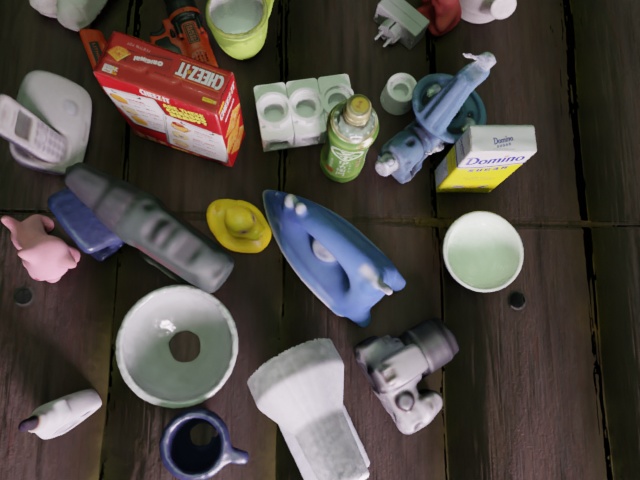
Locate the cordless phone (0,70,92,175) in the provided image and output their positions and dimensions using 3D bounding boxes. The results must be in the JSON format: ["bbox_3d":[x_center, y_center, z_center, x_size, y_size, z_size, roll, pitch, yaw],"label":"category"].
[{"bbox_3d":[-0.398,-0.181,0.806,0.094,0.185,0.147,3,79,-3],"label":"cordless phone"}]

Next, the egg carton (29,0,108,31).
[{"bbox_3d":[-0.381,-0.408,0.909,0.107,0.069,0.150,27,79,1],"label":"egg carton"}]

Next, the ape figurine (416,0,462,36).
[{"bbox_3d":[0.200,-0.382,0.937,0.076,0.092,0.078,3,79,-3],"label":"ape figurine"}]

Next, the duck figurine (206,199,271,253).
[{"bbox_3d":[-0.122,-0.027,0.848,0.104,0.086,0.077,32,79,2],"label":"duck figurine"}]

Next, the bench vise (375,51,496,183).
[{"bbox_3d":[0.176,-0.169,0.829,0.121,0.219,0.207,29,79,2],"label":"bench vise"}]

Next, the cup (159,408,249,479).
[{"bbox_3d":[-0.152,0.277,0.783,0.118,0.095,0.092,16,78,-1],"label":"cup"}]

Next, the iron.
[{"bbox_3d":[0.008,0.003,0.824,0.258,0.141,0.119,43,79,4],"label":"iron"}]

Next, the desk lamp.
[{"bbox_3d":[-0.002,0.235,0.742,0.118,0.213,0.203,-26,82,-8],"label":"desk lamp"}]

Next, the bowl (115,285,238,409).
[{"bbox_3d":[-0.197,0.150,0.814,0.167,0.074,0.167,1,79,-4],"label":"bowl"}]

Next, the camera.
[{"bbox_3d":[0.139,0.183,0.820,0.137,0.101,0.143,-30,83,-9],"label":"camera"}]

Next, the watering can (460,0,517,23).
[{"bbox_3d":[0.280,-0.431,0.900,0.101,0.194,0.173,-20,81,-7],"label":"watering can"}]

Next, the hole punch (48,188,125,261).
[{"bbox_3d":[-0.321,-0.039,0.833,0.101,0.091,0.108,-38,84,-10],"label":"hole punch"}]

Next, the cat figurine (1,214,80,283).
[{"bbox_3d":[-0.394,0.012,0.804,0.128,0.117,0.067,44,79,5],"label":"cat figurine"}]

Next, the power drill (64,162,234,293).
[{"bbox_3d":[-0.218,-0.005,0.774,0.229,0.208,0.076,33,79,2],"label":"power drill"}]

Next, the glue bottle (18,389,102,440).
[{"bbox_3d":[-0.343,0.228,0.738,0.078,0.173,0.037,-35,83,-9],"label":"glue bottle"}]
